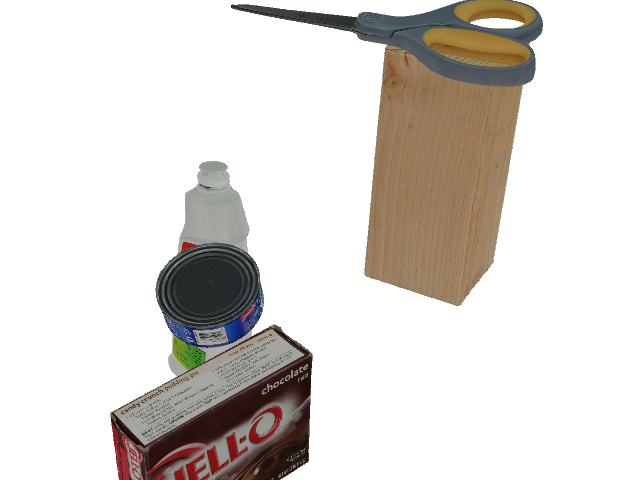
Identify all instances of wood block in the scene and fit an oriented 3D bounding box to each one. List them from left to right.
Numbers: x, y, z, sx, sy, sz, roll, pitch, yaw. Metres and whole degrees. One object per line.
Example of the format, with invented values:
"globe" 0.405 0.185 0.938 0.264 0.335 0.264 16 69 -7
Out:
"wood block" 0.101 -0.064 0.874 0.091 0.206 0.090 18 34 22

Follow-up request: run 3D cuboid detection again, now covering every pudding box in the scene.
"pudding box" -0.057 0.109 0.589 0.113 0.090 0.039 -29 48 -33

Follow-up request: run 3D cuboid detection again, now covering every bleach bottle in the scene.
"bleach bottle" -0.113 0.036 1.098 0.067 0.251 0.103 -17 33 -33

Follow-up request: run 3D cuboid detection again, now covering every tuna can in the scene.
"tuna can" -0.090 0.045 0.875 0.086 0.086 0.034 0 -39 7

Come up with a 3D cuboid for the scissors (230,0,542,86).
"scissors" 0.050 -0.140 0.669 0.202 0.016 0.096 24 46 29
